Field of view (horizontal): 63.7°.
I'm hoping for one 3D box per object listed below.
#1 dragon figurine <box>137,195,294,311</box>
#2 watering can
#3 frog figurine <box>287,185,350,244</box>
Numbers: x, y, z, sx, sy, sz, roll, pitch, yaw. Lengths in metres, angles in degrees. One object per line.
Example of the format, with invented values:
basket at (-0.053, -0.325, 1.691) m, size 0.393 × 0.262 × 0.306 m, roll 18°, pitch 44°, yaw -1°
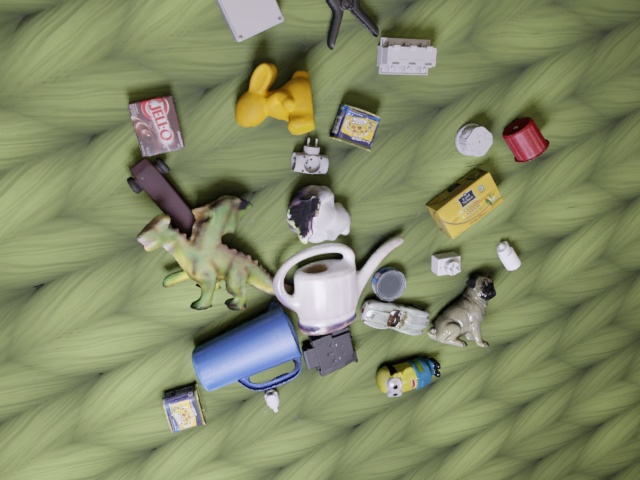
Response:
dragon figurine at (-0.205, 0.022, 1.144) m, size 0.410 × 0.124 × 0.240 m, roll 3°, pitch 110°, yaw -36°
watering can at (0.055, 0.109, 1.261) m, size 0.349 × 0.105 × 0.221 m, roll -10°, pitch 110°, yaw -19°
frog figurine at (0.004, -0.061, 1.211) m, size 0.160 × 0.123 × 0.136 m, roll -7°, pitch 104°, yaw -53°
